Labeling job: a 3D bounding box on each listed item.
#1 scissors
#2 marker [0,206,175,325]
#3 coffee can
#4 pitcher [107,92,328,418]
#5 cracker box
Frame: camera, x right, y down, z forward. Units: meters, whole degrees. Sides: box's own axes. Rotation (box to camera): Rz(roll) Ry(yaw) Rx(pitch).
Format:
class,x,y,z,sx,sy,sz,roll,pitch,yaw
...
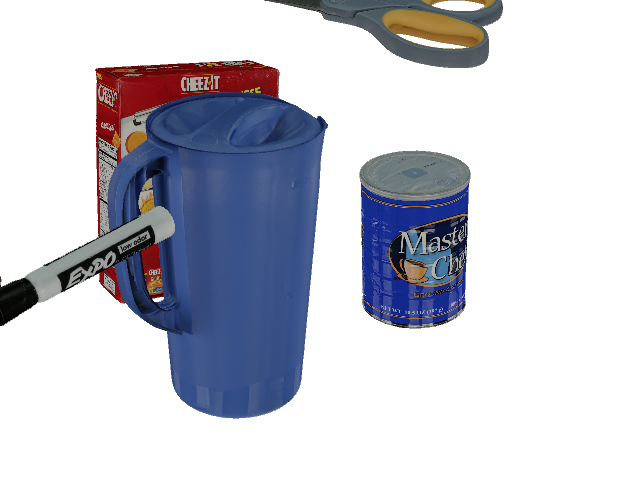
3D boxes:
class,x,y,z,sx,sy,sz,roll,pitch,yaw
scissors,0.029,-0.156,0.686,0.202,0.016,0.096,27,49,31
marker,-0.132,0.013,0.584,0.120,0.020,0.020,-31,19,-36
coffee can,0.089,-0.002,1.019,0.103,0.140,0.103,-2,27,1
pitcher,-0.074,0.016,0.831,0.149,0.243,0.145,4,26,3
cracker box,-0.128,-0.060,1.021,0.163,0.214,0.072,-9,21,-31
